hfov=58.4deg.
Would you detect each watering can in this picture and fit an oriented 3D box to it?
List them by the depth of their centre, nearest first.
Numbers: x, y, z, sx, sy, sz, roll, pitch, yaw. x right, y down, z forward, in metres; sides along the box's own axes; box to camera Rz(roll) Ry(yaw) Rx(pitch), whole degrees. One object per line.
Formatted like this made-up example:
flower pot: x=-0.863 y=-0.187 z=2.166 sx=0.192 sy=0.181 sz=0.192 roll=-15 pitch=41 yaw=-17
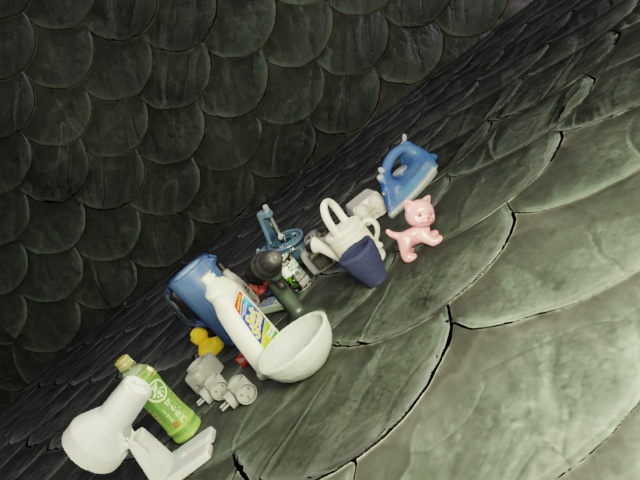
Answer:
watering can: x=0.056 y=-0.010 z=1.362 sx=0.173 sy=0.194 sz=0.101 roll=-35 pitch=15 yaw=8

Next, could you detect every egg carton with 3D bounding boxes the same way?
egg carton: x=0.138 y=-0.097 z=1.692 sx=0.107 sy=0.069 sz=0.150 roll=-38 pitch=14 yaw=-3

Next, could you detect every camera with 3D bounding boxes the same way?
camera: x=0.015 y=0.006 z=1.604 sx=0.143 sy=0.101 sz=0.137 roll=-34 pitch=15 yaw=14

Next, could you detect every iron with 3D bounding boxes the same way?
iron: x=0.225 y=-0.189 z=1.622 sx=0.118 sy=0.141 sz=0.259 roll=-20 pitch=22 yaw=50

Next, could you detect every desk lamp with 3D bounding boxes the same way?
desk lamp: x=-0.343 y=0.373 z=1.087 sx=0.203 sy=0.214 sz=0.118 roll=-37 pitch=14 yaw=3

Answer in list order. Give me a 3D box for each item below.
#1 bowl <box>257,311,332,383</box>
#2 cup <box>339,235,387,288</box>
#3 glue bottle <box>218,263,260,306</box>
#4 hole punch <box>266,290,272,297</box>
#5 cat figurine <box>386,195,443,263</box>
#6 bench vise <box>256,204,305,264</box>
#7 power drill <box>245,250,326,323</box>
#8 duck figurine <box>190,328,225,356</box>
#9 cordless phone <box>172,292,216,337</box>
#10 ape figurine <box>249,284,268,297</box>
bowl: x=-0.035 y=0.219 z=1.107 sx=0.167 sy=0.075 sz=0.167 roll=-35 pitch=14 yaw=11
cup: x=0.106 y=0.050 z=1.255 sx=0.091 sy=0.095 sz=0.118 roll=-27 pitch=18 yaw=35
glue bottle: x=-0.242 y=0.134 z=1.675 sx=0.037 sy=0.173 sz=0.078 roll=-37 pitch=15 yaw=4
hole punch: x=-0.135 y=0.096 z=1.704 sx=0.101 sy=0.091 sz=0.108 roll=-32 pitch=15 yaw=20
cat figurine: x=0.203 y=-0.034 z=1.238 sx=0.127 sy=0.118 sz=0.067 roll=-35 pitch=15 yaw=9
bench vise: x=-0.144 y=0.004 z=1.750 sx=0.207 sy=0.220 sz=0.121 roll=-30 pitch=16 yaw=26
power drill: x=-0.085 y=0.109 z=1.302 sx=0.076 sy=0.208 sz=0.229 roll=-44 pitch=15 yaw=-22
duck figurine: x=-0.319 y=0.279 z=1.586 sx=0.104 sy=0.086 sz=0.078 roll=-22 pitch=21 yaw=47
cordless phone: x=-0.363 y=0.203 z=1.725 sx=0.094 sy=0.185 sz=0.147 roll=-36 pitch=15 yaw=7
ape figurine: x=-0.192 y=0.119 z=1.767 sx=0.076 sy=0.092 sz=0.077 roll=-46 pitch=17 yaw=-30
